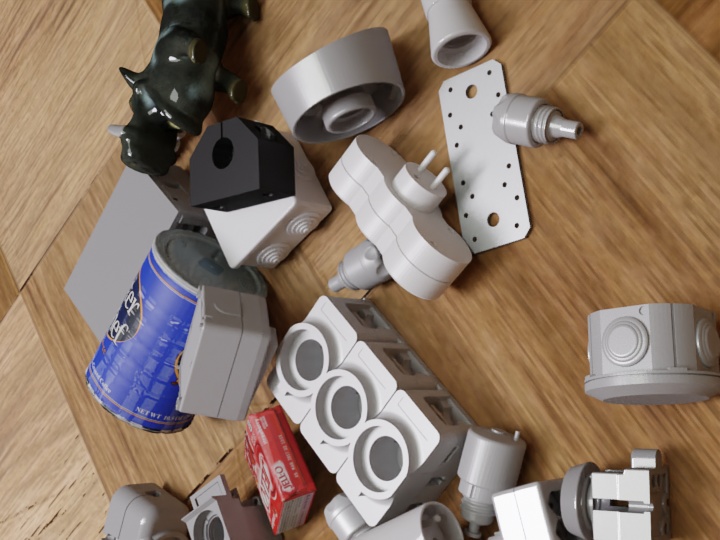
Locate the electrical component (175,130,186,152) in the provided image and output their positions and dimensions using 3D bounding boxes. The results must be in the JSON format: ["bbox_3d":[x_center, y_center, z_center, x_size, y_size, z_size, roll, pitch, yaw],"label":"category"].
[{"bbox_3d":[-0.187,-0.119,0.987,0.062,0.043,0.043,-20,72,37],"label":"electrical component"}]

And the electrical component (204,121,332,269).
[{"bbox_3d":[-0.078,-0.059,0.882,0.100,0.048,0.099,-43,59,29],"label":"electrical component"}]

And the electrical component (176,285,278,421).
[{"bbox_3d":[-0.104,0.070,0.824,0.061,0.061,0.096,-106,31,-60],"label":"electrical component"}]

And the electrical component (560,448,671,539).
[{"bbox_3d":[0.156,0.142,0.658,0.055,0.048,0.066,-4,83,33],"label":"electrical component"}]

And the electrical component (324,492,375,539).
[{"bbox_3d":[0.002,0.194,0.795,0.061,0.035,0.035,50,117,30],"label":"electrical component"}]

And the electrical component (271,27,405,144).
[{"bbox_3d":[-0.016,-0.139,0.807,0.099,0.099,0.064,-31,72,35],"label":"electrical component"}]

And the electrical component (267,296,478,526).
[{"bbox_3d":[0.005,0.100,0.784,0.150,0.062,0.089,49,116,33],"label":"electrical component"}]

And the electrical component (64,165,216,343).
[{"bbox_3d":[-0.193,-0.013,0.968,0.089,0.062,0.150,47,115,34],"label":"electrical component"}]

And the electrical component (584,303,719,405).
[{"bbox_3d":[0.172,0.051,0.632,0.080,0.080,0.051,-11,73,40],"label":"electrical component"}]

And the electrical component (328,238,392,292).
[{"bbox_3d":[0.000,0.000,0.817,0.061,0.035,0.035,-31,66,37],"label":"electrical component"}]

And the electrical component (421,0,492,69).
[{"bbox_3d":[0.065,-0.184,0.776,0.044,0.044,0.065,-32,61,35],"label":"electrical component"}]

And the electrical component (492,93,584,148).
[{"bbox_3d":[0.121,-0.098,0.722,0.061,0.035,0.035,18,98,38],"label":"electrical component"}]

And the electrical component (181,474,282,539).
[{"bbox_3d":[-0.101,0.209,0.863,0.042,0.064,0.081,-40,61,32],"label":"electrical component"}]

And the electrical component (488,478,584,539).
[{"bbox_3d":[0.107,0.184,0.695,0.076,0.047,0.083,-26,69,37],"label":"electrical component"}]

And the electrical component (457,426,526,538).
[{"bbox_3d":[0.085,0.141,0.723,0.040,0.040,0.078,19,98,41],"label":"electrical component"}]

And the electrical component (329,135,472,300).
[{"bbox_3d":[0.037,-0.052,0.775,0.073,0.052,0.138,-51,52,26],"label":"electrical component"}]

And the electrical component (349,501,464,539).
[{"bbox_3d":[0.040,0.193,0.732,0.077,0.079,0.043,-34,53,33],"label":"electrical component"}]

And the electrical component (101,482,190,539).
[{"bbox_3d":[-0.189,0.243,0.943,0.059,0.054,0.095,22,100,41],"label":"electrical component"}]
